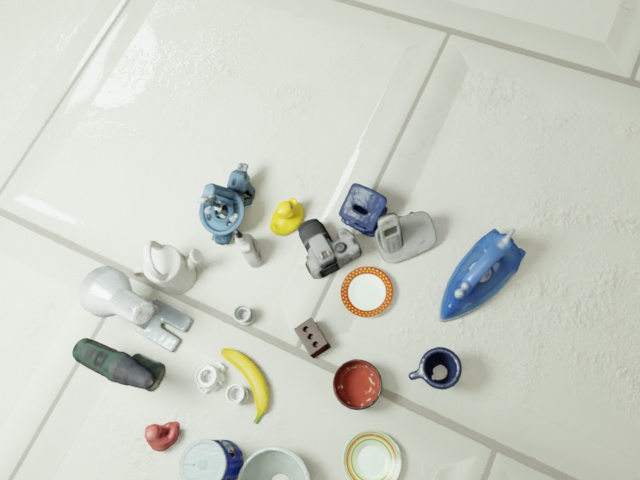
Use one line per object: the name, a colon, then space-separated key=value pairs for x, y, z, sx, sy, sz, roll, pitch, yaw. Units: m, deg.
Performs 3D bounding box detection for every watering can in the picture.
watering can: x=-0.375 y=0.058 z=1.406 sx=0.173 sy=0.194 sz=0.100 roll=-32 pitch=69 yaw=-4

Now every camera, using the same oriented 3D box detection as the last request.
camera: x=0.013 y=0.005 z=1.419 sx=0.143 sy=0.101 sz=0.136 roll=-28 pitch=69 yaw=-2

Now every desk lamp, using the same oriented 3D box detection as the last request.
desk lamp: x=-0.440 y=0.163 z=1.368 sx=0.203 sy=0.214 sz=0.118 roll=25 pitch=76 yaw=16

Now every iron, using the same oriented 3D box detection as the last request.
iron: x=0.365 y=0.080 z=1.320 sx=0.118 sy=0.141 sz=0.258 roll=40 pitch=80 yaw=19

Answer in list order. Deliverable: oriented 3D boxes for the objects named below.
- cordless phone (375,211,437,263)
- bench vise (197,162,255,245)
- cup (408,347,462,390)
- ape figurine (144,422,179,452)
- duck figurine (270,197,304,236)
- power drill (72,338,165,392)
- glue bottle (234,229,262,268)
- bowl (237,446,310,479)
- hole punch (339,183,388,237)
cordless phone: x=0.201 y=-0.025 z=1.358 sx=0.147 sy=0.185 sz=0.094 roll=-24 pitch=69 yaw=-1
bench vise: x=-0.248 y=-0.112 z=1.435 sx=0.121 sy=0.220 sz=0.207 roll=0 pitch=71 yaw=9
cup: x=0.255 y=0.297 z=1.284 sx=0.117 sy=0.095 sz=0.091 roll=-17 pitch=69 yaw=2
ape figurine: x=-0.373 y=0.449 z=1.322 sx=0.077 sy=0.092 sz=0.076 roll=21 pitch=75 yaw=15
duck figurine: x=-0.090 y=-0.065 z=1.467 sx=0.077 sy=0.086 sz=0.105 roll=38 pitch=80 yaw=19
power drill: x=-0.444 y=0.296 z=1.324 sx=0.229 sy=0.208 sz=0.076 roll=18 pitch=74 yaw=14
glue bottle: x=-0.183 y=0.010 z=1.407 sx=0.037 sy=0.173 sz=0.078 roll=-21 pitch=69 yaw=1
bowl: x=-0.096 y=0.542 z=1.258 sx=0.167 sy=0.075 sz=0.167 roll=-3 pitch=70 yaw=7
hole punch: x=0.110 y=-0.075 z=1.439 sx=0.108 sy=0.091 sz=0.101 roll=28 pitch=77 yaw=16
